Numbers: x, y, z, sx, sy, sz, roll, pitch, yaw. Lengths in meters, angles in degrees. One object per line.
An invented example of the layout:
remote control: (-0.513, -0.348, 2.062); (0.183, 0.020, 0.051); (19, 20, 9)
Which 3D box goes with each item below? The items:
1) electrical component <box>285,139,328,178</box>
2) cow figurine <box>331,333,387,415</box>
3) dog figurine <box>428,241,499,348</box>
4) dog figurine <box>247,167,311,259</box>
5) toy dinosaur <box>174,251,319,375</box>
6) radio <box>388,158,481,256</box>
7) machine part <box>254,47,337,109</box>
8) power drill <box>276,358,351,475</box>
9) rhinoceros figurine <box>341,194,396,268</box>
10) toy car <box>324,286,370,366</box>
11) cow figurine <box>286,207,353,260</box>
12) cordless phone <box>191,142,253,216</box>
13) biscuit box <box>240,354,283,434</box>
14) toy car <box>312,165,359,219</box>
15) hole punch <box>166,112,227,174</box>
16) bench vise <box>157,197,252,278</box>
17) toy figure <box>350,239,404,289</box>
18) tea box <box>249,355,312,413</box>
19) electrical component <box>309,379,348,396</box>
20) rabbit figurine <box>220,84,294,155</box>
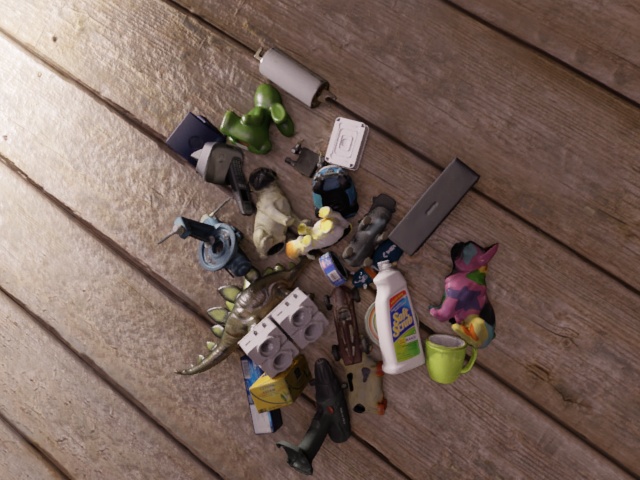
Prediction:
electrical component: (-0.032, -0.201, 1.340); (0.102, 0.045, 0.078); (37, 99, 12)
cow figurine: (0.096, 0.320, 1.301); (0.127, 0.085, 0.194); (-3, 91, 10)
dog figurine: (0.352, 0.109, 1.210); (0.192, 0.108, 0.219); (36, 98, 13)
dog figurine: (-0.140, -0.069, 1.358); (0.172, 0.121, 0.191); (-43, 66, 10)
toy dinosaur: (-0.175, 0.192, 1.345); (0.199, 0.105, 0.471); (39, 85, 27)
radio: (0.259, -0.072, 1.216); (0.073, 0.131, 0.229); (43, 101, 10)
machine part: (-0.065, -0.400, 1.327); (0.243, 0.079, 0.079); (36, 100, 11)
power drill: (-0.013, 0.420, 1.254); (0.086, 0.207, 0.231); (0, 125, 34)
rhinoceros figurine: (0.121, -0.020, 1.269); (0.073, 0.112, 0.190); (29, 88, -1)
toy car: (0.062, 0.197, 1.277); (0.089, 0.053, 0.202); (-13, 53, 7)
cow figurine: (-0.004, -0.005, 1.304); (0.167, 0.098, 0.068); (-36, 53, 31)
cordless phone: (-0.234, -0.145, 1.343); (0.089, 0.146, 0.184); (-24, 81, 21)
biscuit box: (-0.151, 0.388, 1.379); (0.059, 0.063, 0.202); (-12, 88, 16)
toy car: (0.030, -0.124, 1.287); (0.109, 0.161, 0.103); (-11, 51, 6)
hole punch: (-0.322, -0.259, 1.400); (0.116, 0.092, 0.142); (42, 98, 7)
bench vise: (-0.268, -0.010, 1.302); (0.129, 0.240, 0.224); (-40, 57, 18)
toy figure: (0.139, 0.060, 1.291); (0.057, 0.064, 0.154); (33, 109, -32)
tea box: (-0.092, 0.346, 1.305); (0.098, 0.169, 0.068); (-20, 92, 14)
electrical component: (0.022, 0.364, 1.350); (0.094, 0.021, 0.063); (-23, 85, 18)
rabbit figurine: (-0.145, -0.308, 1.335); (0.159, 0.121, 0.170); (24, 83, 20)
